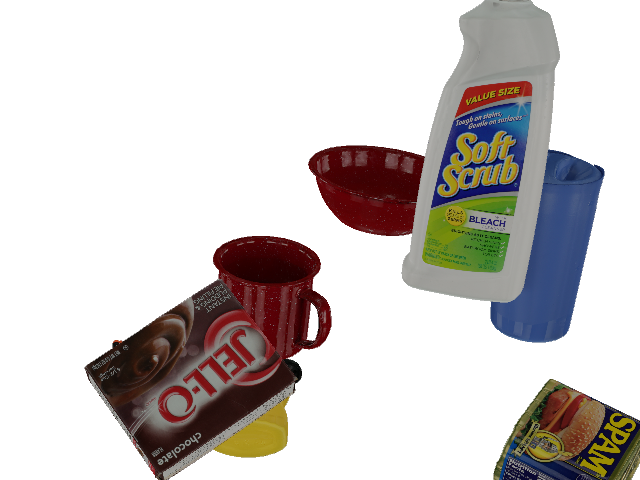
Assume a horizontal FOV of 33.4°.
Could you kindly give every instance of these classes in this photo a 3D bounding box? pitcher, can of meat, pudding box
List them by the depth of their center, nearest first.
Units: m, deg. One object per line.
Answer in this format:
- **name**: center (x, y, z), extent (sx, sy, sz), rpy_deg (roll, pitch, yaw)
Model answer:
- **pudding box**: center (-0.086, 0.094, 0.716), extent (0.113, 0.090, 0.039), rpy_deg (-34, -19, -15)
- **can of meat**: center (0.189, 0.159, 0.796), extent (0.084, 0.057, 0.101), rpy_deg (25, 41, 25)
- **pitcher**: center (0.283, 0.011, 1.410), extent (0.149, 0.243, 0.145), rpy_deg (5, 24, 5)

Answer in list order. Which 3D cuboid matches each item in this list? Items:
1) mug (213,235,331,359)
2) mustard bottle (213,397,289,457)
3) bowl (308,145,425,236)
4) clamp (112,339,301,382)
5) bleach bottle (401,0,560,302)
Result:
- **mug**: center (-0.039, 0.056, 0.928), extent (0.117, 0.081, 0.093), rpy_deg (21, 30, 29)
- **mustard bottle**: center (-0.087, 0.195, 1.347), extent (0.096, 0.058, 0.191), rpy_deg (-2, 26, 1)
- **bowl**: center (0.065, -0.047, 1.114), extent (0.162, 0.055, 0.162), rpy_deg (6, 23, -3)
- **clamp**: center (-0.147, 0.139, 1.084), extent (0.210, 0.036, 0.164), rpy_deg (9, 17, 33)
- **bleach bottle**: center (0.124, -0.081, 0.821), extent (0.103, 0.251, 0.068), rpy_deg (10, 23, 15)
